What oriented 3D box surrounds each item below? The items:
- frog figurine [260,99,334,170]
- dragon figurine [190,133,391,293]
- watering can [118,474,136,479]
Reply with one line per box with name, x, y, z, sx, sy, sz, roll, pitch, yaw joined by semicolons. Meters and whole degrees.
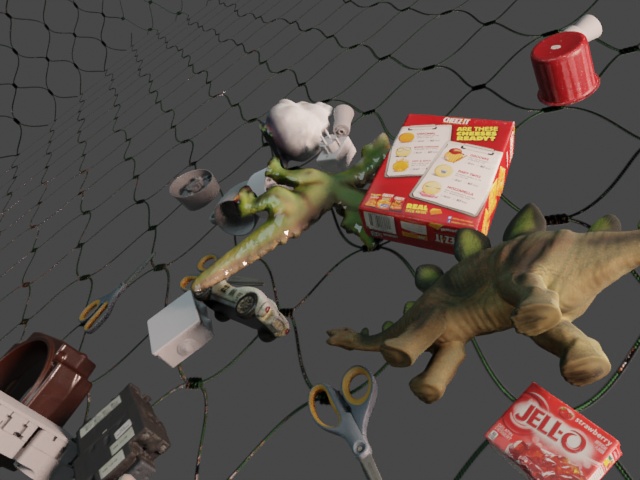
frog figurine;-0.034;-0.239;1.074;0.160;0.120;0.139;-31;67;-10
dragon figurine;0.002;-0.041;0.815;0.243;0.119;0.419;8;47;32
watering can;-0.110;0.320;0.487;0.225;0.102;0.354;-34;36;-2
